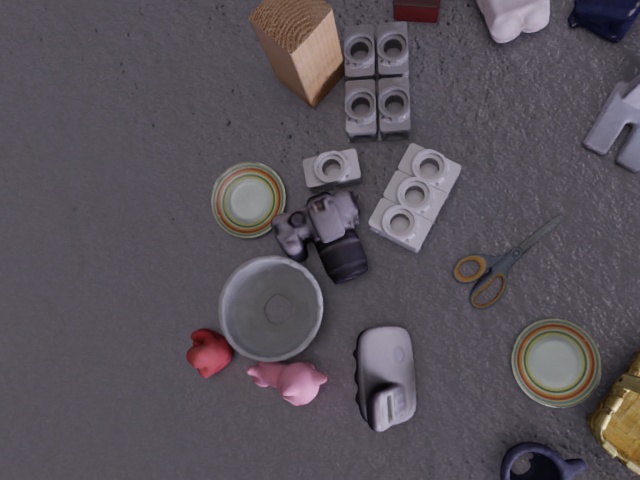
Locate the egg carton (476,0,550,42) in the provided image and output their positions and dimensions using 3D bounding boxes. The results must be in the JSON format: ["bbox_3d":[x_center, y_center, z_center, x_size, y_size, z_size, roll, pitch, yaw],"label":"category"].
[{"bbox_3d":[0.311,-0.404,0.944,0.107,0.069,0.150,-20,79,4],"label":"egg carton"}]

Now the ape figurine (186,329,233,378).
[{"bbox_3d":[-0.183,0.181,0.912,0.076,0.092,0.078,4,82,9],"label":"ape figurine"}]

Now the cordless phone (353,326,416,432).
[{"bbox_3d":[0.091,0.198,0.825,0.094,0.185,0.147,-7,80,7],"label":"cordless phone"}]

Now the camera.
[{"bbox_3d":[0.008,0.003,0.908,0.143,0.101,0.137,-23,79,4],"label":"camera"}]

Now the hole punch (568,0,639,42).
[{"bbox_3d":[0.466,-0.388,0.910,0.101,0.091,0.109,32,87,11],"label":"hole punch"}]

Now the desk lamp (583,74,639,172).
[{"bbox_3d":[0.501,-0.227,0.818,0.117,0.213,0.203,30,86,11],"label":"desk lamp"}]

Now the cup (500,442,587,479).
[{"bbox_3d":[0.312,0.327,0.821,0.117,0.095,0.091,-17,79,5],"label":"cup"}]

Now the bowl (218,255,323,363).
[{"bbox_3d":[-0.073,0.110,0.917,0.167,0.075,0.167,-1,81,8],"label":"bowl"}]

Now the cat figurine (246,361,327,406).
[{"bbox_3d":[-0.052,0.213,0.876,0.127,0.118,0.067,15,84,10],"label":"cat figurine"}]
